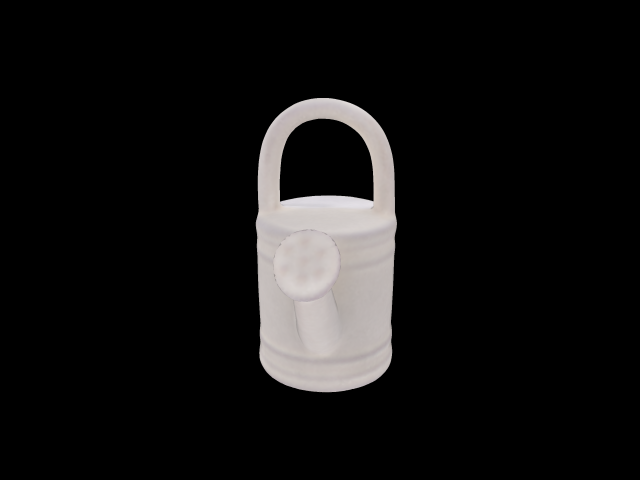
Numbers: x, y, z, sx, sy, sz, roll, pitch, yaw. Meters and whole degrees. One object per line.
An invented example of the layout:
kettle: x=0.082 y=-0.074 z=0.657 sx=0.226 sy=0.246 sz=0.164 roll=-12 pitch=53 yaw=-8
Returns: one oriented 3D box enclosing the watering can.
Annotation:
watering can: x=0.006 y=0.001 z=0.400 sx=0.101 sy=0.194 sz=0.172 roll=-5 pitch=20 yaw=-13
